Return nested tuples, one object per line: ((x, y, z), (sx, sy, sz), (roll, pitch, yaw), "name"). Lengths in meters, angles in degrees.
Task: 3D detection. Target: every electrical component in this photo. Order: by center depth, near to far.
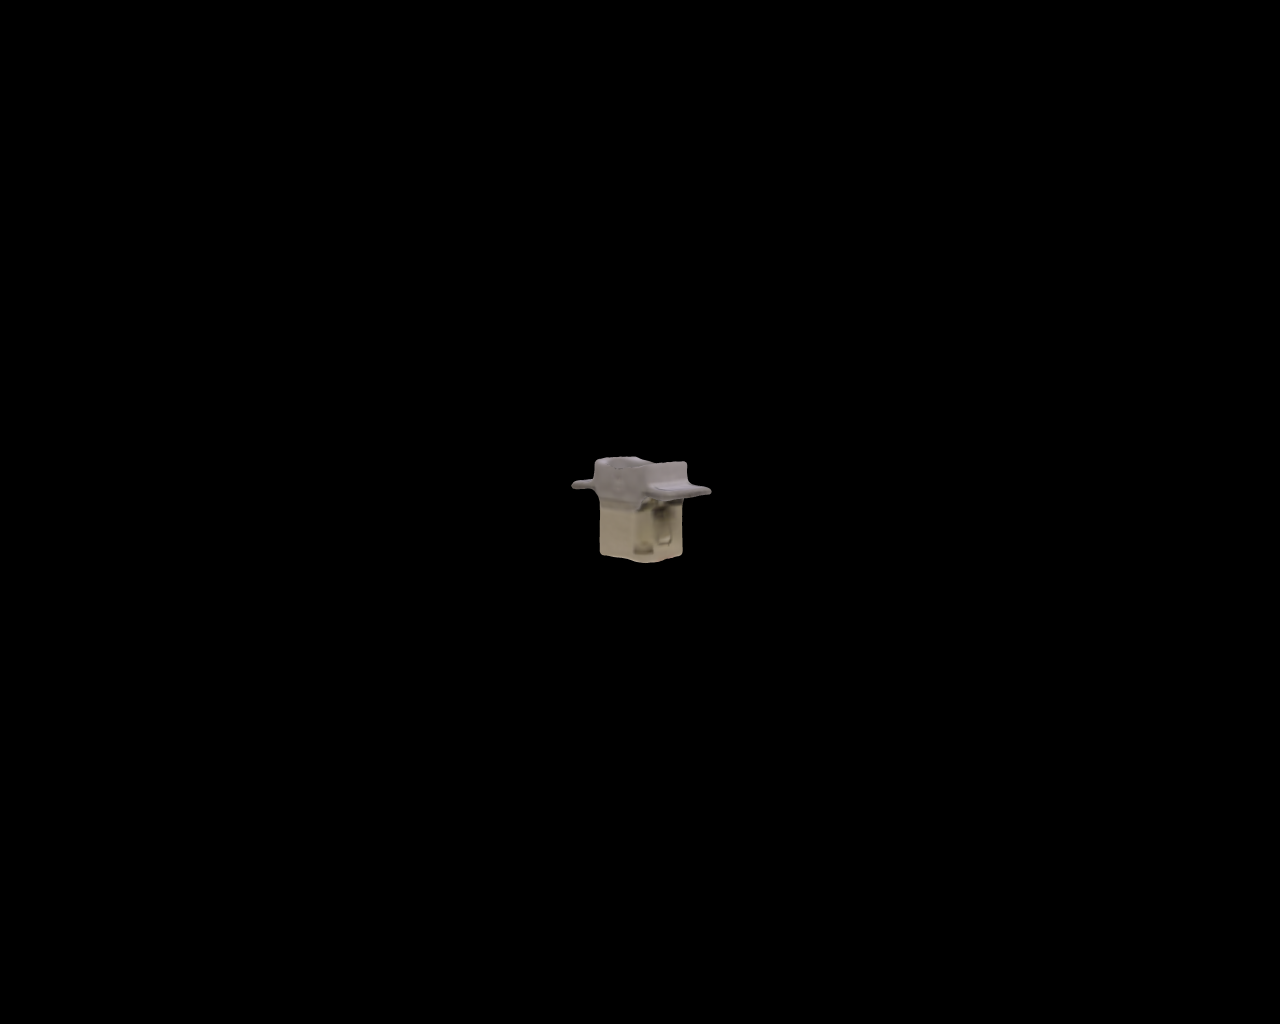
((0.001, -0.003, 0.650), (0.081, 0.063, 0.042), (8, 12, 43), "electrical component")
